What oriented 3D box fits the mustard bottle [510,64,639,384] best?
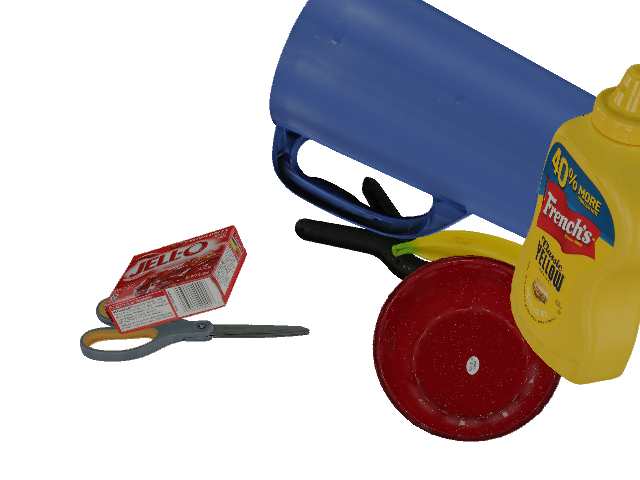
[{"bbox_3d":[0.160,-0.014,0.612,0.058,0.192,0.096,-7,41,-15],"label":"mustard bottle"}]

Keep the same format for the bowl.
[{"bbox_3d":[0.122,0.095,0.876,0.162,0.162,0.055,0,7,6],"label":"bowl"}]

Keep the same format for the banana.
[{"bbox_3d":[0.170,0.023,1.055,0.198,0.037,0.069,14,41,36],"label":"banana"}]

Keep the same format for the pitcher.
[{"bbox_3d":[0.089,-0.082,0.770,0.243,0.149,0.144,29,50,13],"label":"pitcher"}]

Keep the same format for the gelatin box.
[{"bbox_3d":[-0.104,0.028,0.771,0.089,0.030,0.073,-16,25,18],"label":"gelatin box"}]

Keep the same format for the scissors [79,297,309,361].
[{"bbox_3d":[-0.120,0.072,0.977,0.201,0.016,0.096,-8,34,-15],"label":"scissors"}]

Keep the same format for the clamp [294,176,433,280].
[{"bbox_3d":[0.083,0.005,1.266,0.210,0.036,0.164,36,41,26],"label":"clamp"}]
